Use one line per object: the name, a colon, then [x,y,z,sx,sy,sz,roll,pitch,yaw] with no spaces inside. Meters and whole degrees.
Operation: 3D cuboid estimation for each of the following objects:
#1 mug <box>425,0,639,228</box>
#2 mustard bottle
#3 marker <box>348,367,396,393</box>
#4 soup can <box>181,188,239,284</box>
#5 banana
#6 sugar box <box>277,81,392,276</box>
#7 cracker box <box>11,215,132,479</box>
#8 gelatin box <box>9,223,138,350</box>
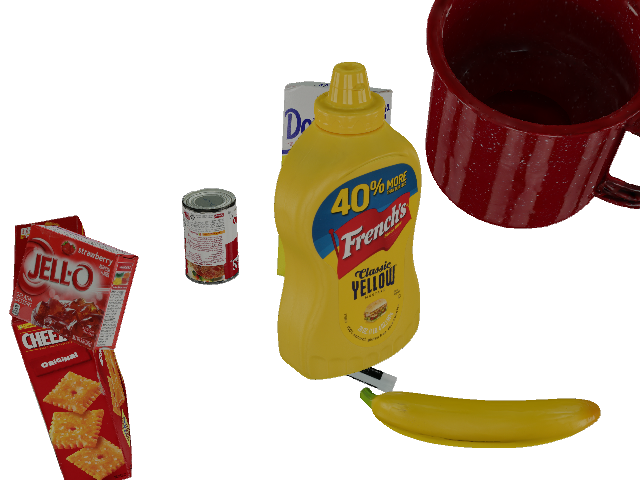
mug: [0.097,-0.052,0.442,0.117,0.093,0.081,31,-26,17]
mustard bottle: [0.018,-0.014,0.643,0.096,0.192,0.058,-19,34,-29]
marker: [0.020,0.127,1.103,0.121,0.020,0.020,22,2,6]
soup can: [-0.136,-0.006,1.321,0.068,0.102,0.068,0,26,0]
banana: [0.127,0.139,0.858,0.198,0.037,0.069,5,26,8]
sugar box: [0.010,-0.049,0.945,0.093,0.176,0.048,11,18,35]
cracker box: [-0.240,0.108,1.040,0.072,0.214,0.164,-11,35,-8]
gelatin box: [-0.185,0.033,0.795,0.089,0.073,0.030,19,6,27]
